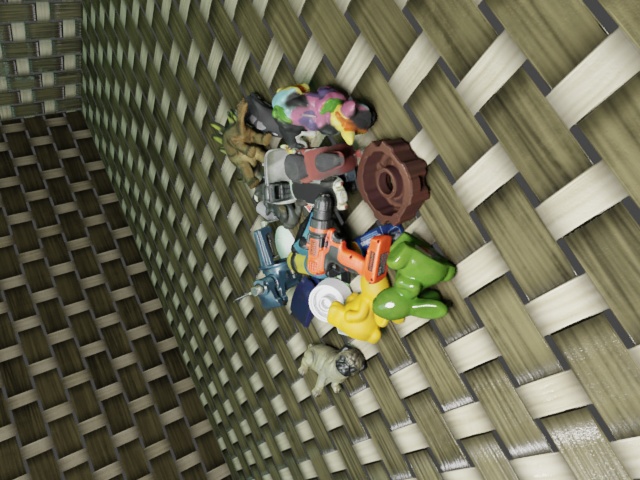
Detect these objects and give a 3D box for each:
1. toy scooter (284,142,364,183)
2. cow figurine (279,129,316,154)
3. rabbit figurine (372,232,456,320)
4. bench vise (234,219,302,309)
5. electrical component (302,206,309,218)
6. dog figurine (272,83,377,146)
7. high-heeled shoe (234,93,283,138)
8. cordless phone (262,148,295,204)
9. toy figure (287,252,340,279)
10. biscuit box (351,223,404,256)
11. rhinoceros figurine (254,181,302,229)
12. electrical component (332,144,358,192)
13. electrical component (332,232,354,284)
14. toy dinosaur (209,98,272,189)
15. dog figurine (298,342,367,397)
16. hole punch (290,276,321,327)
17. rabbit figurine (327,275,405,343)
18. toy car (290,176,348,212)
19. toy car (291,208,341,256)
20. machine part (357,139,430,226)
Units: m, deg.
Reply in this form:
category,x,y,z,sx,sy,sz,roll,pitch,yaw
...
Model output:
category,x,y,z,sx,sy,sz,roll,pitch,yaw
toy scooter,0.016,-0.170,1.151,0.184,0.135,0.075,2,108,55
cow figurine,-0.065,-0.269,1.324,0.068,0.098,0.167,22,124,45
rabbit figurine,0.180,0.092,1.078,0.170,0.159,0.121,-58,8,18
bench vise,-0.141,0.065,1.507,0.129,0.223,0.240,-13,94,42
electrical component,-0.021,-0.074,1.427,0.063,0.021,0.093,30,129,48
dog figurine,0.009,-0.265,1.140,0.219,0.191,0.108,-132,42,-60
high-heeled shoe,-0.164,-0.335,1.507,0.145,0.086,0.249,46,172,-15
cordless phone,-0.114,-0.161,1.369,0.089,0.184,0.146,-1,98,13
toy figure,-0.018,0.058,1.423,0.180,0.089,0.082,17,104,58
biscuit box,0.115,0.015,1.217,0.203,0.059,0.063,-30,80,59
rhinoceros figurine,-0.120,-0.107,1.529,0.190,0.073,0.112,46,151,34
electrical component,0.034,-0.167,1.258,0.134,0.058,0.114,7,113,57
electrical component,0.043,0.047,1.243,0.075,0.048,0.119,30,127,50
toy dinosaur,-0.219,-0.253,1.538,0.199,0.105,0.471,47,159,17
dog figurine,0.038,0.320,1.483,0.172,0.121,0.190,53,130,24
hole punch,-0.026,0.168,1.483,0.142,0.092,0.115,-138,41,-57
rabbit figurine,0.112,0.146,1.245,0.163,0.122,0.173,37,116,40
toy car,-0.003,-0.112,1.235,0.202,0.056,0.073,15,123,51
toy car,-0.003,-0.004,1.317,0.161,0.103,0.109,131,161,-64
machine part,0.147,-0.120,1.102,0.180,0.056,0.179,35,134,47
